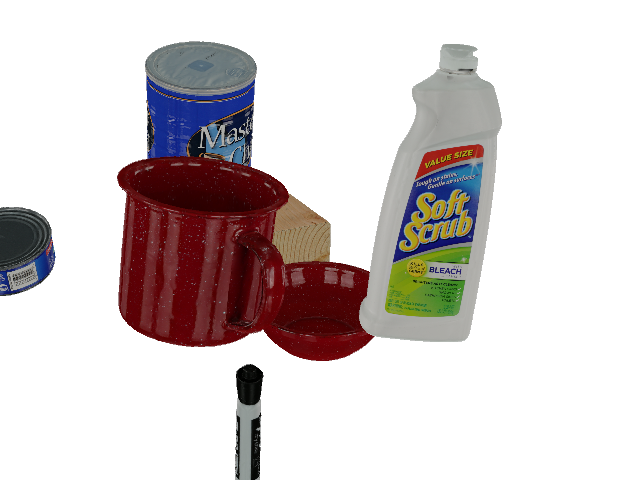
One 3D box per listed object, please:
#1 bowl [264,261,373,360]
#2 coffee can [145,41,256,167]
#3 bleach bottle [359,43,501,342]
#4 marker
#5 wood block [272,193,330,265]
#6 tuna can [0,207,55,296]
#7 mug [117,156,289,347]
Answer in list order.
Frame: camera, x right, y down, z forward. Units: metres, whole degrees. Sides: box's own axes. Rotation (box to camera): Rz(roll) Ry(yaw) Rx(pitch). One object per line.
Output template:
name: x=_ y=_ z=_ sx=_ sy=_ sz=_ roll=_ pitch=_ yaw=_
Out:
bowl: x=0.000 y=0.082 z=1.146 sx=0.162 sy=0.055 sz=0.162 roll=2 pitch=27 yaw=-1
coffee can: x=-0.115 y=-0.105 z=1.021 sx=0.103 sy=0.140 sz=0.103 roll=4 pitch=34 yaw=-3
bleach bottle: x=0.095 y=-0.040 z=0.906 sx=0.102 sy=0.251 sz=0.068 roll=5 pitch=20 yaw=0
marker: x=-0.052 y=0.136 z=0.766 sx=0.020 sy=0.121 sz=0.020 roll=3 pitch=36 yaw=-2
wood block: x=-0.076 y=-0.010 z=1.301 sx=0.090 sy=0.090 sz=0.206 roll=-10 pitch=26 yaw=-26
tuna can: x=-0.277 y=0.010 z=0.937 sx=0.086 sy=0.034 sz=0.086 roll=0 pitch=40 yaw=0
mug: x=-0.060 y=0.010 z=0.584 sx=0.093 sy=0.081 sz=0.117 roll=-13 pitch=30 yaw=-43
